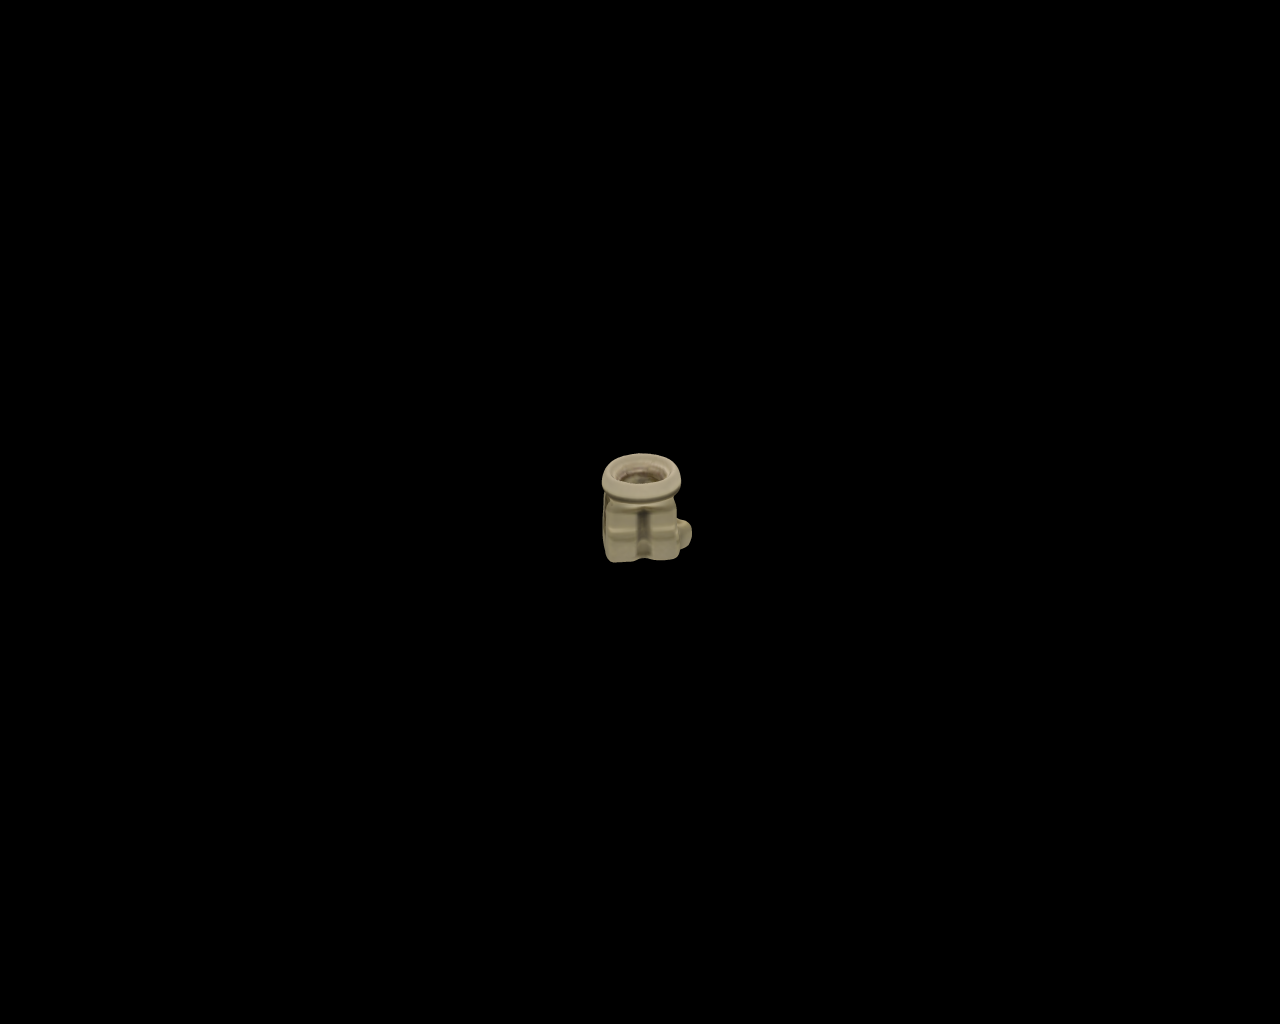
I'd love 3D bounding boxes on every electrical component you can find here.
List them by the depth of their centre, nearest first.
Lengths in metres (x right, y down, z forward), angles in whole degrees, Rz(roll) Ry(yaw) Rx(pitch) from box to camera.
[{"bbox_3d":[0.001,-0.003,0.650,0.066,0.055,0.048,-4,28,-7],"label":"electrical component"}]
